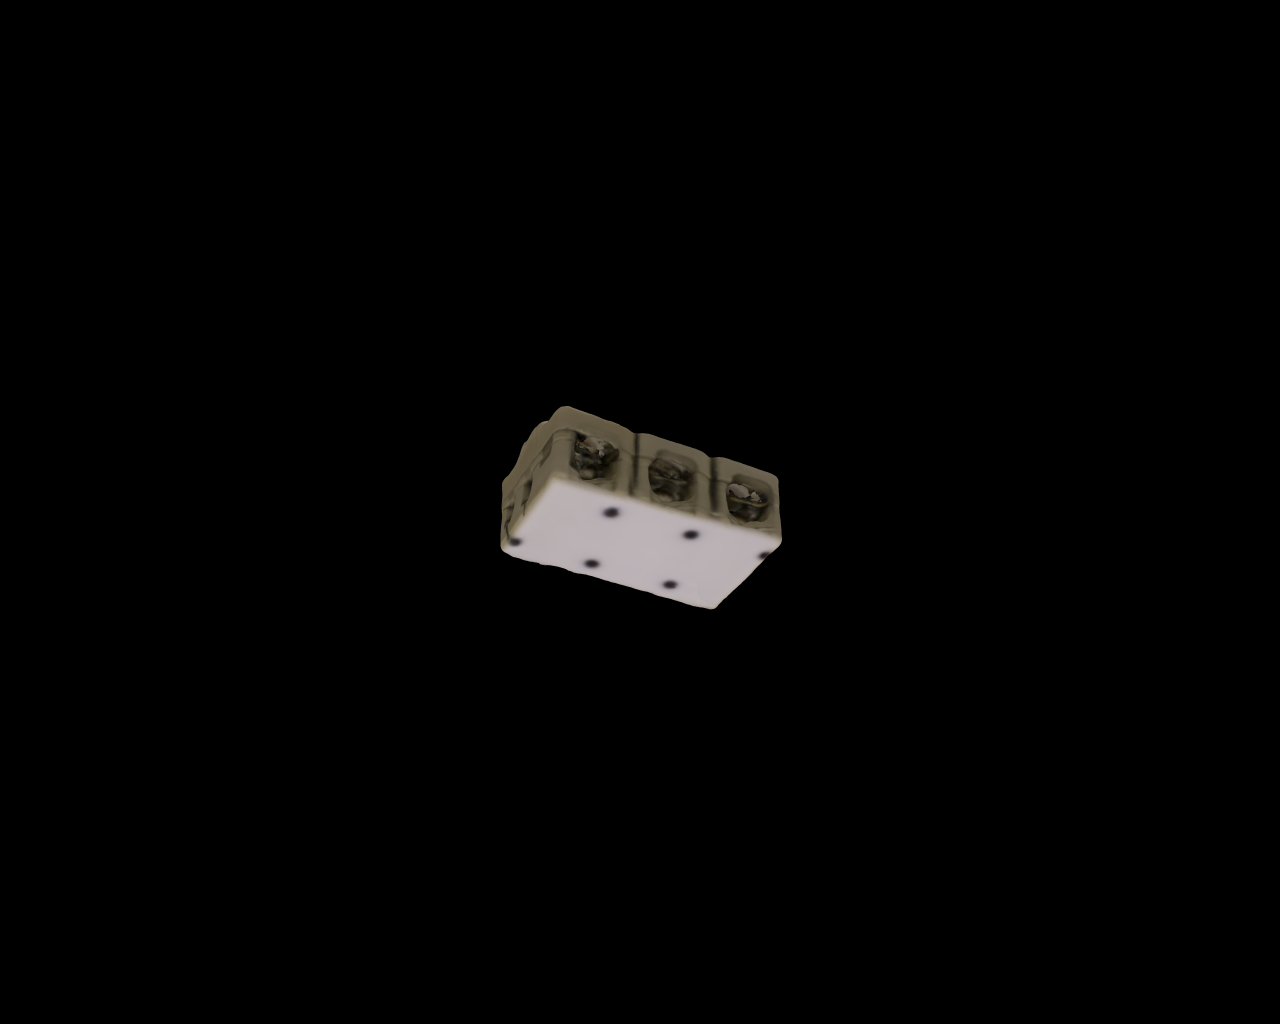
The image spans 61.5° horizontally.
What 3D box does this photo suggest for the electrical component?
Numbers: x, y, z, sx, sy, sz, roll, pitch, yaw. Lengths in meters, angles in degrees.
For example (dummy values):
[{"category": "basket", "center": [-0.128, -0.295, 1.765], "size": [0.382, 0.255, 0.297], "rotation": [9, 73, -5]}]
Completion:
[{"category": "electrical component", "center": [0.001, -0.003, 0.650], "size": [0.150, 0.062, 0.089], "rotation": [17, -40, -22]}]
